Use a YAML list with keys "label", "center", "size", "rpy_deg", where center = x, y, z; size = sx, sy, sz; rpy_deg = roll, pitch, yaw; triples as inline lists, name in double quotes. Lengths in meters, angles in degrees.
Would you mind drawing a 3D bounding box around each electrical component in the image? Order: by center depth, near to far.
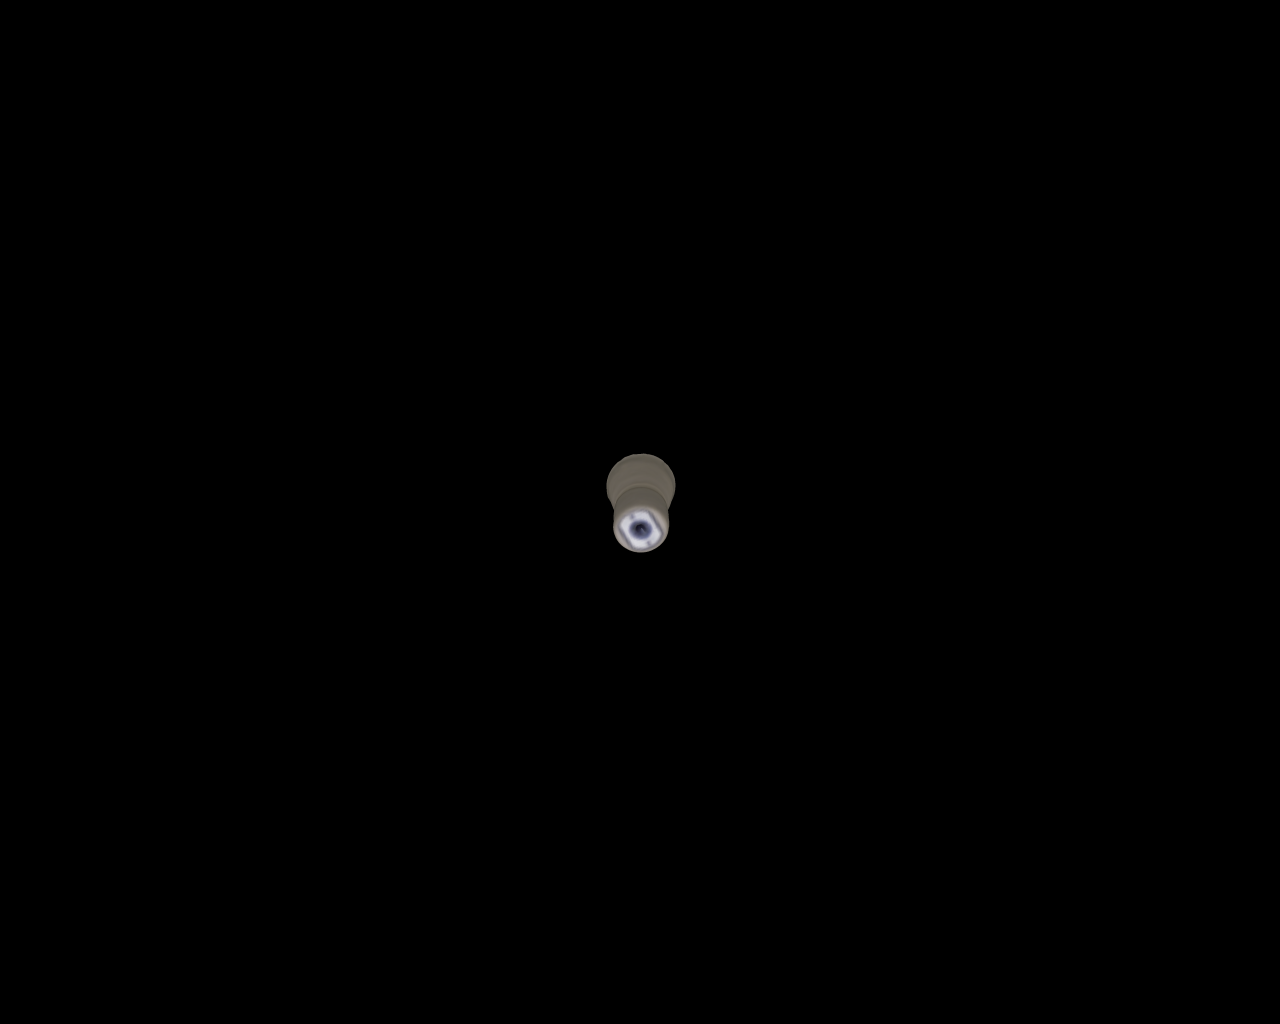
- label: "electrical component"
  center: [0.001, -0.003, 0.650]
  size: [0.044, 0.044, 0.065]
  rpy_deg: [0, 27, 0]
